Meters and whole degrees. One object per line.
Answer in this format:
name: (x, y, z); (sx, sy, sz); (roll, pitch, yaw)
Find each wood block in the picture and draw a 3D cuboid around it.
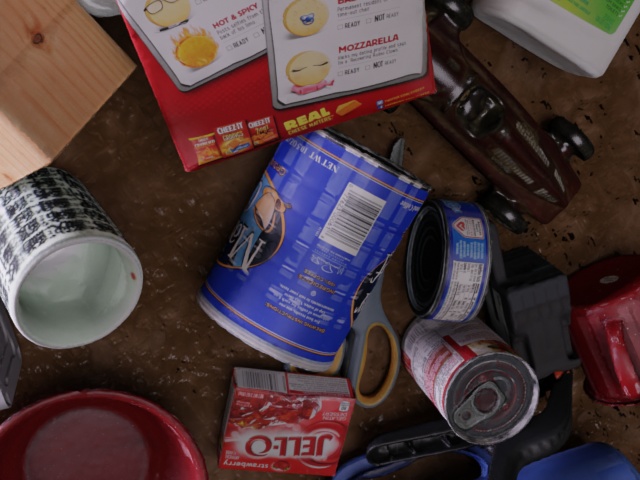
wood block: (-0.218, -0.135, 0.600); (0.206, 0.090, 0.090); (47, 56, -21)

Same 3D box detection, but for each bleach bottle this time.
bleach bottle: (0.205, -0.240, 0.708); (0.102, 0.068, 0.251); (27, 96, -20)

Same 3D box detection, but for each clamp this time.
clamp: (0.133, 0.150, 0.778); (0.171, 0.120, 0.039); (-28, 142, -20)

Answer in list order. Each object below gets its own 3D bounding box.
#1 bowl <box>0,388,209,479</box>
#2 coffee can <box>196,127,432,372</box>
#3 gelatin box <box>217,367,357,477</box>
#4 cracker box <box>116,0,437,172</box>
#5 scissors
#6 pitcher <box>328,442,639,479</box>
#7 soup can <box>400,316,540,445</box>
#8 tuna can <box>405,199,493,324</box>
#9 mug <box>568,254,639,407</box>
bowl: (-0.161, 0.167, 0.741); (0.162, 0.055, 0.162); (-4, 107, -13)
coffee can: (-0.005, 0.001, 0.705); (0.102, 0.103, 0.140); (26, 98, -20)
gelatin box: (-0.025, 0.132, 0.769); (0.089, 0.030, 0.073); (8, 118, -12)
cracker box: (-0.030, -0.153, 0.588); (0.164, 0.072, 0.213); (-18, 139, -1)
scissors: (0.018, 0.029, 0.766); (0.096, 0.016, 0.202); (-7, 108, -12)
pitcher: (0.125, 0.230, 0.803); (0.242, 0.145, 0.149); (-18, 122, -12)
soup can: (0.103, 0.093, 0.760); (0.068, 0.102, 0.068); (-4, 107, -13)
tuna can: (0.088, 0.014, 0.742); (0.033, 0.086, 0.086); (5, 105, -14)
mug: (0.223, 0.069, 0.781); (0.093, 0.117, 0.081); (-19, 108, 25)
